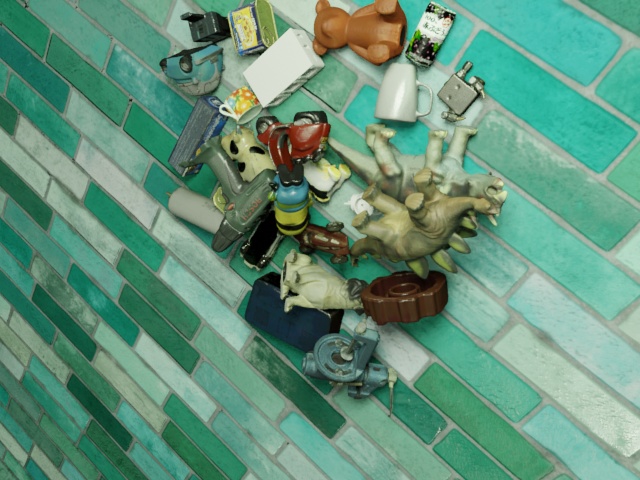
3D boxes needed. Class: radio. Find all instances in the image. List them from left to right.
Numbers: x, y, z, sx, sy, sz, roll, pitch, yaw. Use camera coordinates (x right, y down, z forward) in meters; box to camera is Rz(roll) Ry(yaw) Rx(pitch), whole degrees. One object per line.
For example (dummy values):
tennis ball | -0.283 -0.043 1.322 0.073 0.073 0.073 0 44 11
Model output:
radio | -0.062 0.175 1.291 0.230 0.073 0.131 23 114 20

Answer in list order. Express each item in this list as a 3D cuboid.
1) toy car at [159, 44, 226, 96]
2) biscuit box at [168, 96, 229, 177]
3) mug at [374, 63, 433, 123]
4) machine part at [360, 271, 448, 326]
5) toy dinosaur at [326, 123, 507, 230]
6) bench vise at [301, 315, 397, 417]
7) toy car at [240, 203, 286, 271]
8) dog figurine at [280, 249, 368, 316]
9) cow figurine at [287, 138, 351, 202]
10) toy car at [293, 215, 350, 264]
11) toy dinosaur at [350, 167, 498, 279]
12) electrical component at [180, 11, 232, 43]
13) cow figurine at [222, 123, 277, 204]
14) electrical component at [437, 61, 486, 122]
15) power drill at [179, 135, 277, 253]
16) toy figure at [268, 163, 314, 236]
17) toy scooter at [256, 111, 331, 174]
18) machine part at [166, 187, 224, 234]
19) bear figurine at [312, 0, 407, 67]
toy car | -0.286 -0.382 1.231 0.162 0.109 0.102 4 125 37
biscuit box | -0.292 -0.249 1.296 0.063 0.059 0.202 45 121 12
mug | 0.161 -0.279 1.024 0.110 0.081 0.107 10 103 25
machine part | 0.173 0.113 1.085 0.180 0.179 0.056 -5 106 30
toy dinosaur | 0.177 -0.126 1.045 0.405 0.131 0.192 10 109 33
bench vise | 0.081 0.260 1.171 0.224 0.129 0.240 19 133 0
toy car | -0.126 -0.009 1.280 0.073 0.056 0.201 39 121 7
dog figurine | 0.014 0.097 1.216 0.190 0.172 0.121 7 126 -16
cow figurine | -0.022 -0.165 1.169 0.167 0.068 0.098 46 127 11
toy car | -0.002 -0.004 1.169 0.202 0.053 0.089 21 119 57
toy dinosaur | 0.155 -0.010 0.992 0.198 0.105 0.472 40 157 -19
electrical component | -0.247 -0.464 1.171 0.075 0.119 0.047 -9 100 28
cow figurine | -0.147 -0.182 1.221 0.195 0.085 0.127 30 115 14
electrical component | 0.260 -0.266 0.990 0.078 0.045 0.102 49 122 6
power drill | -0.212 -0.107 1.173 0.232 0.086 0.207 -37 90 21
toy figure | -0.062 -0.080 1.101 0.082 0.089 0.180 18 153 6
toy scooter | -0.054 -0.190 1.094 0.184 0.075 0.135 2 101 36
machine part | -0.291 -0.070 1.340 0.243 0.079 0.079 25 116 22
bear figurine | 0.061 -0.400 1.015 0.196 0.132 0.120 16 109 18
